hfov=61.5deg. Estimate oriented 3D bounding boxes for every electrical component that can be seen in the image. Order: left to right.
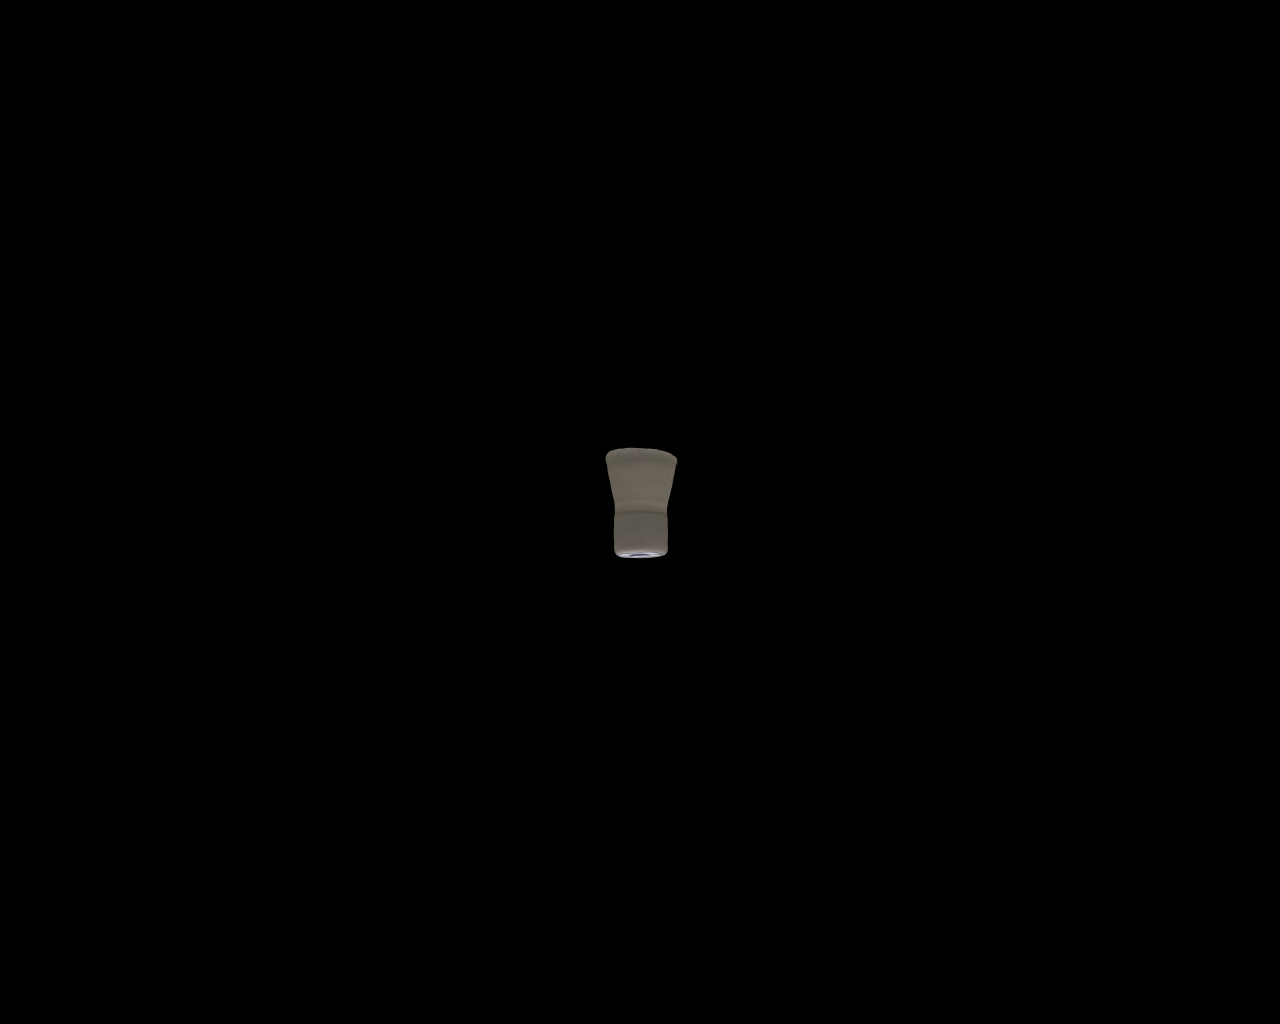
[{"bbox_3d":[0.001,-0.003,0.650,0.044,0.065,0.044,0,-11,0],"label":"electrical component"}]
